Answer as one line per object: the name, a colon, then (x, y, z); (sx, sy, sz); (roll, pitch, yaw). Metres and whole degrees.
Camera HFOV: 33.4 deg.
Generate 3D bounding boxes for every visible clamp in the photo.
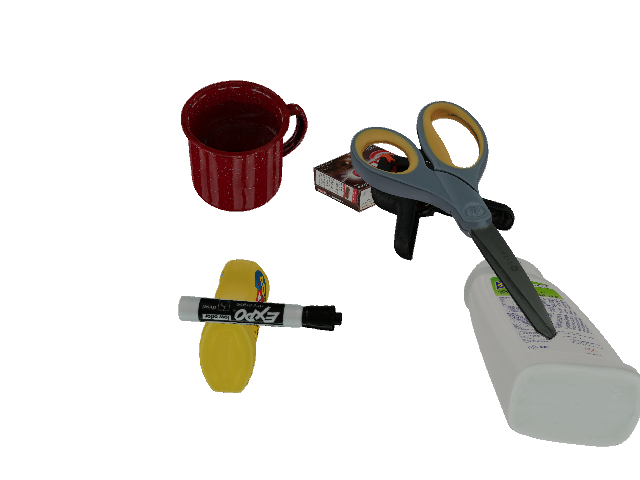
clamp: (0.110, -0.041, 1.046); (0.120, 0.039, 0.171); (-7, 34, -12)

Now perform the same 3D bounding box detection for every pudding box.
pudding box: (0.061, -0.085, 1.431); (0.113, 0.039, 0.090); (-28, 39, -34)

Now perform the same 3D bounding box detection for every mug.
mug: (-0.064, -0.085, 0.943); (0.117, 0.093, 0.081); (-26, -34, -22)

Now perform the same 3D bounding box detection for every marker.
marker: (-0.044, 0.054, 0.788); (0.121, 0.020, 0.020); (3, 0, 8)

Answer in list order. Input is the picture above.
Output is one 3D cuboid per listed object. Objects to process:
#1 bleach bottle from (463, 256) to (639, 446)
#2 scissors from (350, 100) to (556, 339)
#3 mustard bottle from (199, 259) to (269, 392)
bleach bottle: (0.178, 0.072, 0.881); (0.102, 0.068, 0.251); (7, 22, -4)
scissors: (0.070, -0.016, 0.630); (0.096, 0.016, 0.202); (-4, 44, -1)
mustard bottle: (-0.090, 0.076, 1.172); (0.058, 0.096, 0.191); (1, 28, 3)
